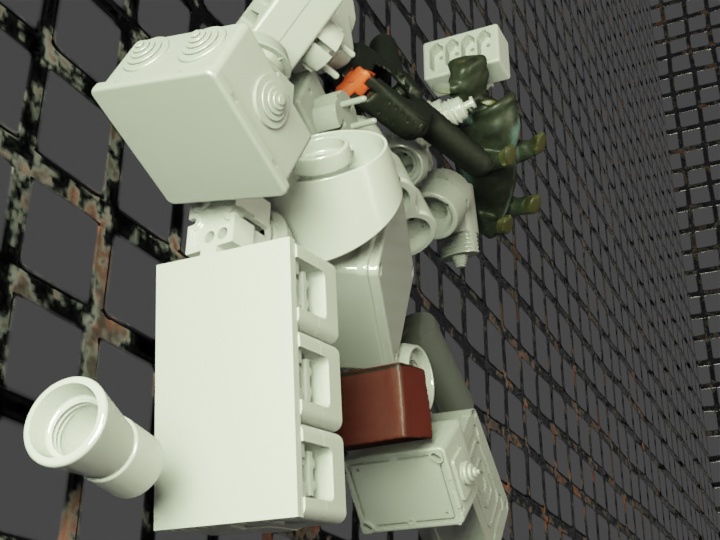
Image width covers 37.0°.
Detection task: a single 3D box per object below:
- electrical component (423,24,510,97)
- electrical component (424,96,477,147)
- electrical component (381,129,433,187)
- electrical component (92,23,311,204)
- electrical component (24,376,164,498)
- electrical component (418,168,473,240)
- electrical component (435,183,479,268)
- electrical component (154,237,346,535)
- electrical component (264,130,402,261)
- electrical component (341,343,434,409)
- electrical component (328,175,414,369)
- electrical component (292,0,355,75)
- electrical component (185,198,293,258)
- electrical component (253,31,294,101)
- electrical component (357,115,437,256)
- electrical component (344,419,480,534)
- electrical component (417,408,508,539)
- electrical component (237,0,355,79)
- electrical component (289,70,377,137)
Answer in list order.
[{"bbox_3d":[0.120,-0.212,1.146,0.076,0.083,0.047,41,43,-55],"label":"electrical component"},{"bbox_3d":[0.073,-0.143,1.025,0.040,0.078,0.040,57,17,-29],"label":"electrical component"},{"bbox_3d":[0.039,-0.101,0.962,0.055,0.048,0.066,-69,141,-63],"label":"electrical component"},{"bbox_3d":[-0.086,-0.087,0.606,0.099,0.100,0.048,59,43,-38],"label":"electrical component"},{"bbox_3d":[-0.124,0.084,0.515,0.065,0.044,0.044,54,33,-53],"label":"electrical component"},{"bbox_3d":[0.073,-0.061,1.011,0.055,0.055,0.047,68,29,-23],"label":"electrical component"},{"bbox_3d":[0.095,-0.042,1.063,0.043,0.043,0.081,22,60,-63],"label":"electrical component"},{"bbox_3d":[-0.061,0.068,0.602,0.062,0.089,0.150,31,52,-60],"label":"electrical component"},{"bbox_3d":[-0.022,-0.053,0.723,0.099,0.099,0.064,-60,143,-56],"label":"electrical component"},{"bbox_3d":[0.021,0.087,0.820,0.058,0.057,0.078,69,25,-21],"label":"electrical component"},{"bbox_3d":[0.000,0.000,0.785,0.108,0.056,0.108,-76,162,-44],"label":"electrical component"},{"bbox_3d":[-0.041,-0.198,0.812,0.059,0.054,0.095,6,75,-66],"label":"electrical component"},{"bbox_3d":[-0.074,-0.022,0.669,0.055,0.048,0.066,35,48,-48],"label":"electrical component"},{"bbox_3d":[-0.074,-0.116,0.694,0.078,0.058,0.057,37,48,-49],"label":"electrical component"},{"bbox_3d":[0.011,-0.076,0.881,0.138,0.052,0.073,52,10,-46],"label":"electrical component"},{"bbox_3d":[0.045,0.150,0.797,0.061,0.096,0.061,-42,118,-64],"label":"electrical component"},{"bbox_3d":[0.078,0.182,0.907,0.078,0.057,0.113,-59,133,-57],"label":"electrical component"},{"bbox_3d":[-0.037,-0.163,0.745,0.077,0.065,0.047,35,5,-27],"label":"electrical component"},{"bbox_3d":[-0.026,-0.107,0.775,0.047,0.077,0.065,-72,143,-49],"label":"electrical component"}]
